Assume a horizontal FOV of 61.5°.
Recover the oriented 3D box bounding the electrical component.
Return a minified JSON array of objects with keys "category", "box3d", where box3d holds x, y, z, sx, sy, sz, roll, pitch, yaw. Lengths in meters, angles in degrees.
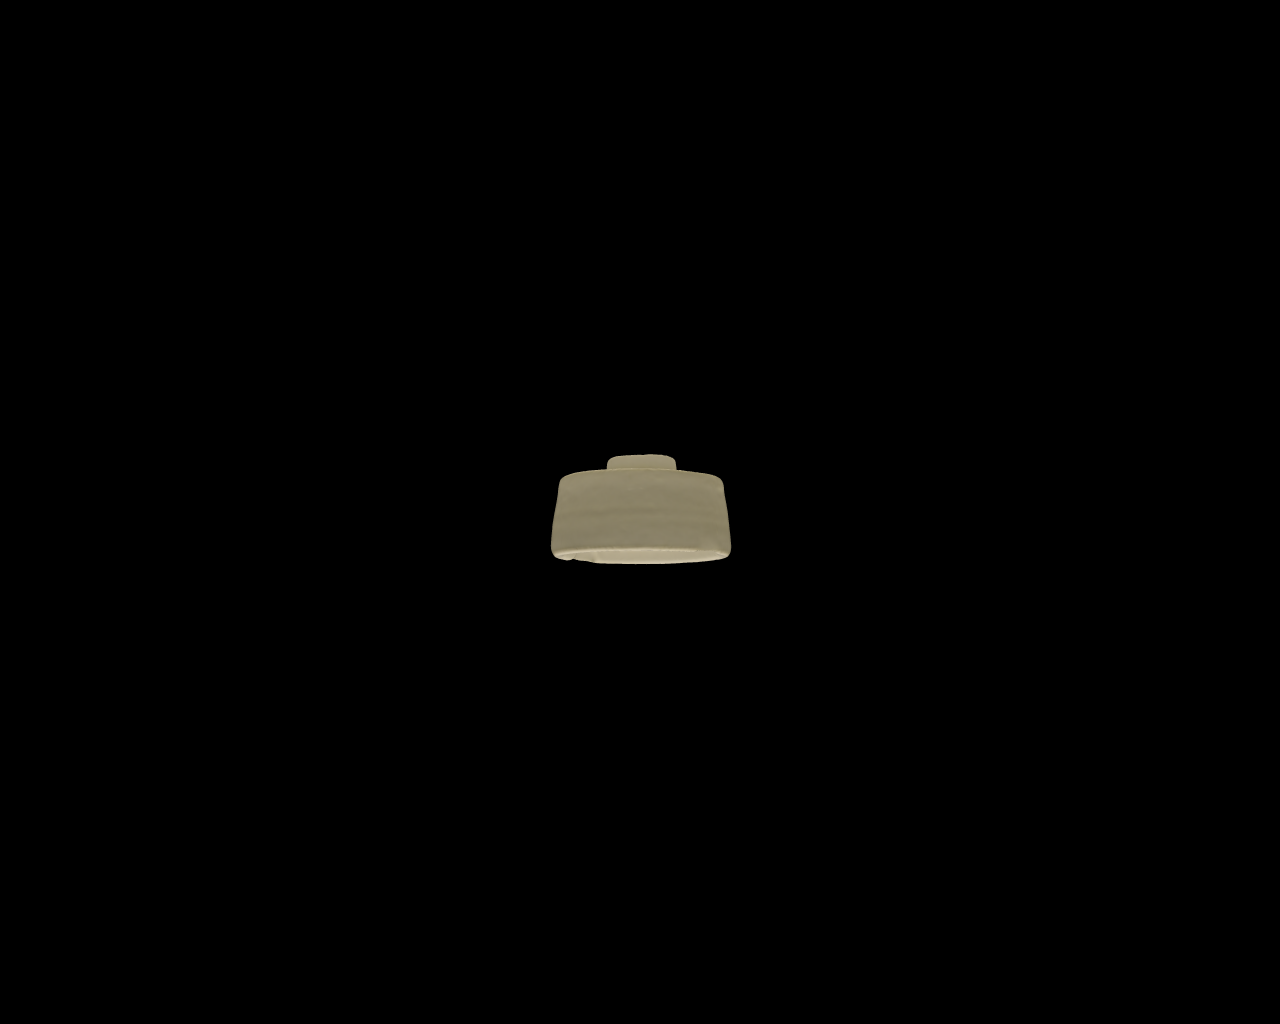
[{"category":"electrical component","box3d":[0.001,-0.003,0.650,0.108,0.060,0.108,0,-7,0]}]
